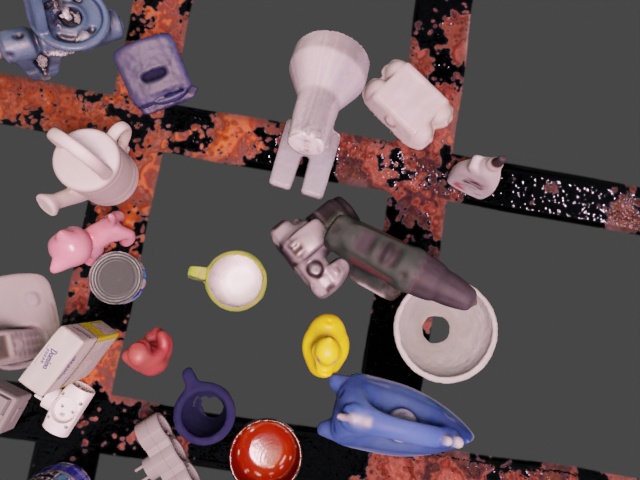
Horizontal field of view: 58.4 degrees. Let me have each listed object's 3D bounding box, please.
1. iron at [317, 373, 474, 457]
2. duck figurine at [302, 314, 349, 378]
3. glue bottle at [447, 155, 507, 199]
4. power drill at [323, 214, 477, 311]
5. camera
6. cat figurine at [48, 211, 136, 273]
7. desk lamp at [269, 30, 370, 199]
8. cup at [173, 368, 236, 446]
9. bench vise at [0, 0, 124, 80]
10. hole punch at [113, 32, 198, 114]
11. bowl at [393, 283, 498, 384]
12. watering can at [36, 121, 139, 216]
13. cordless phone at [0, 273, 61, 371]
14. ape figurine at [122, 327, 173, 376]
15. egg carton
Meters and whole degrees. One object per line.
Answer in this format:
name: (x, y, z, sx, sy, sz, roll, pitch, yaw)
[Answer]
iron: (0.132, 0.285, 0.879, 0.258, 0.141, 0.119, 13, 82, -2)
duck figurine: (0.011, 0.170, 0.915, 0.077, 0.086, 0.104, 7, 82, -2)
glue bottle: (0.263, -0.109, 0.922, 0.078, 0.173, 0.037, 23, 82, 0)
power drill: (0.111, 0.042, 0.876, 0.229, 0.208, 0.076, 28, 82, 1)
camera: (0.009, 0.003, 0.929, 0.137, 0.100, 0.143, -40, 86, -7)
cat figurine: (-0.367, -0.001, 0.898, 0.128, 0.117, 0.067, -35, 86, -7)
desk lamp: (-0.005, -0.189, 0.896, 0.118, 0.213, 0.203, 15, 82, -1)
cup: (-0.179, 0.251, 0.888, 0.092, 0.095, 0.118, -25, 85, -6)
bench vise: (-0.423, -0.332, 0.886, 0.207, 0.219, 0.121, -43, 87, -7)
hole punch: (-0.272, -0.276, 0.953, 0.109, 0.091, 0.101, -23, 84, -6)
bowl: (0.197, 0.146, 0.935, 0.167, 0.074, 0.167, 0, 83, -3)
watering can: (-0.354, -0.111, 0.874, 0.101, 0.194, 0.173, 16, 82, -1)
cordless phone: (-0.463, 0.120, 0.842, 0.094, 0.185, 0.147, -17, 84, -5)
ape figurine: (-0.272, 0.176, 0.894, 0.078, 0.092, 0.076, -7, 83, -4)
egg carton: (0.149, -0.232, 0.984, 0.150, 0.069, 0.107, 44, 82, 3)
